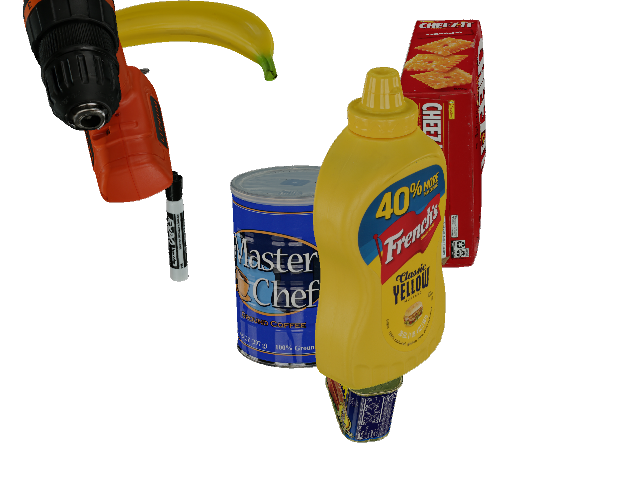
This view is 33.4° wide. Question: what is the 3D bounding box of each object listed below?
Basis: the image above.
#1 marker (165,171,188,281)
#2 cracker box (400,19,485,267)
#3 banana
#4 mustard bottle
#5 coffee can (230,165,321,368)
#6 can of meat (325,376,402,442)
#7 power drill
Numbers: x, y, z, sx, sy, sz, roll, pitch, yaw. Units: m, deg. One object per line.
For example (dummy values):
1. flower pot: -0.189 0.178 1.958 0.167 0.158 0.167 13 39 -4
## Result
1. marker: -0.147 -0.014 1.088 0.020 0.121 0.020 0 29 0
2. cracker box: 0.115 -0.095 0.979 0.072 0.164 0.213 1 27 11
3. banana: -0.122 -0.188 0.959 0.198 0.037 0.069 11 47 17
4. mustard bottle: 0.037 -0.011 0.645 0.096 0.192 0.058 -25 35 -37
5. coffee can: -0.019 0.019 0.865 0.103 0.140 0.103 -1 17 0
6. can of meat: 0.040 0.139 1.069 0.057 0.084 0.102 -6 44 -12
7. power drill: -0.141 -0.105 0.681 0.057 0.184 0.187 -13 -31 -4
